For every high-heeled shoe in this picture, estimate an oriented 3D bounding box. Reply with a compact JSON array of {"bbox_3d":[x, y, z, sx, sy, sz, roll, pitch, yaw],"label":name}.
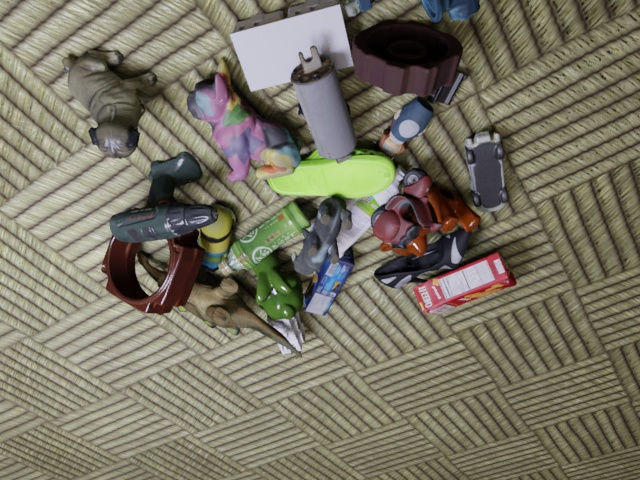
[{"bbox_3d":[0.234,0.035,1.253,0.145,0.086,0.248,14,137,-15],"label":"high-heeled shoe"}]

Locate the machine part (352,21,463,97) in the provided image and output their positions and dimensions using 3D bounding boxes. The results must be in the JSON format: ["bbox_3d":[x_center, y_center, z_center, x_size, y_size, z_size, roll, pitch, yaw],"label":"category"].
[{"bbox_3d":[0.141,-0.301,0.889,0.179,0.179,0.056,2,136,-3],"label":"machine part"}]

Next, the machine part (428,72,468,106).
[{"bbox_3d":[0.195,-0.294,0.988,0.139,0.039,0.084,15,135,-16],"label":"machine part"}]

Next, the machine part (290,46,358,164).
[{"bbox_3d":[0.009,-0.226,0.942,0.079,0.079,0.242,-12,138,10],"label":"machine part"}]

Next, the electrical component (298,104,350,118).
[{"bbox_3d":[0.023,-0.234,1.031,0.119,0.048,0.075,34,124,-28],"label":"electrical component"}]

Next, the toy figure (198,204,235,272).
[{"bbox_3d":[-0.236,0.001,1.211,0.082,0.089,0.180,6,131,-17],"label":"toy figure"}]

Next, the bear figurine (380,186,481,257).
[{"bbox_3d":[0.232,-0.018,1.180,0.120,0.132,0.195,2,132,-41],"label":"bear figurine"}]

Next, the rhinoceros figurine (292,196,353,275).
[{"bbox_3d":[-0.002,-0.003,1.123,0.073,0.112,0.190,11,120,-26],"label":"rhinoceros figurine"}]

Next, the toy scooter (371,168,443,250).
[{"bbox_3d":[0.183,-0.043,1.091,0.075,0.135,0.183,-1,138,-40],"label":"toy scooter"}]

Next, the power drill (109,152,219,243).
[{"bbox_3d":[-0.289,-0.080,1.061,0.232,0.207,0.085,-14,138,15],"label":"power drill"}]

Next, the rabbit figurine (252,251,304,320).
[{"bbox_3d":[-0.118,0.101,1.271,0.121,0.159,0.170,-22,109,3],"label":"rabbit figurine"}]

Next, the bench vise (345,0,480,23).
[{"bbox_3d":[0.143,-0.421,0.815,0.241,0.129,0.223,-22,132,7],"label":"bench vise"}]

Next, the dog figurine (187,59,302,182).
[{"bbox_3d":[-0.139,-0.223,1.002,0.192,0.108,0.218,-6,129,5],"label":"dog figurine"}]

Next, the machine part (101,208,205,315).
[{"bbox_3d":[-0.363,0.044,1.155,0.201,0.201,0.087,23,-177,26],"label":"machine part"}]

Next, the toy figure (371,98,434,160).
[{"bbox_3d":[0.156,-0.209,1.053,0.064,0.058,0.154,48,126,9],"label":"toy figure"}]

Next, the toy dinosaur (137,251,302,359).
[{"bbox_3d":[-0.241,0.159,1.292,0.471,0.105,0.198,31,159,2],"label":"toy dinosaur"}]

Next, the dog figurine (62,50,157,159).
[{"bbox_3d":[-0.383,-0.233,0.928,0.172,0.191,0.121,15,130,-12],"label":"dog figurine"}]

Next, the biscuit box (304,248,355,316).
[{"bbox_3d":[0.020,0.099,1.323,0.059,0.063,0.202,16,130,-14],"label":"biscuit box"}]

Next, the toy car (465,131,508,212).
[{"bbox_3d":[0.348,-0.140,1.119,0.074,0.056,0.201,-9,131,16],"label":"toy car"}]
